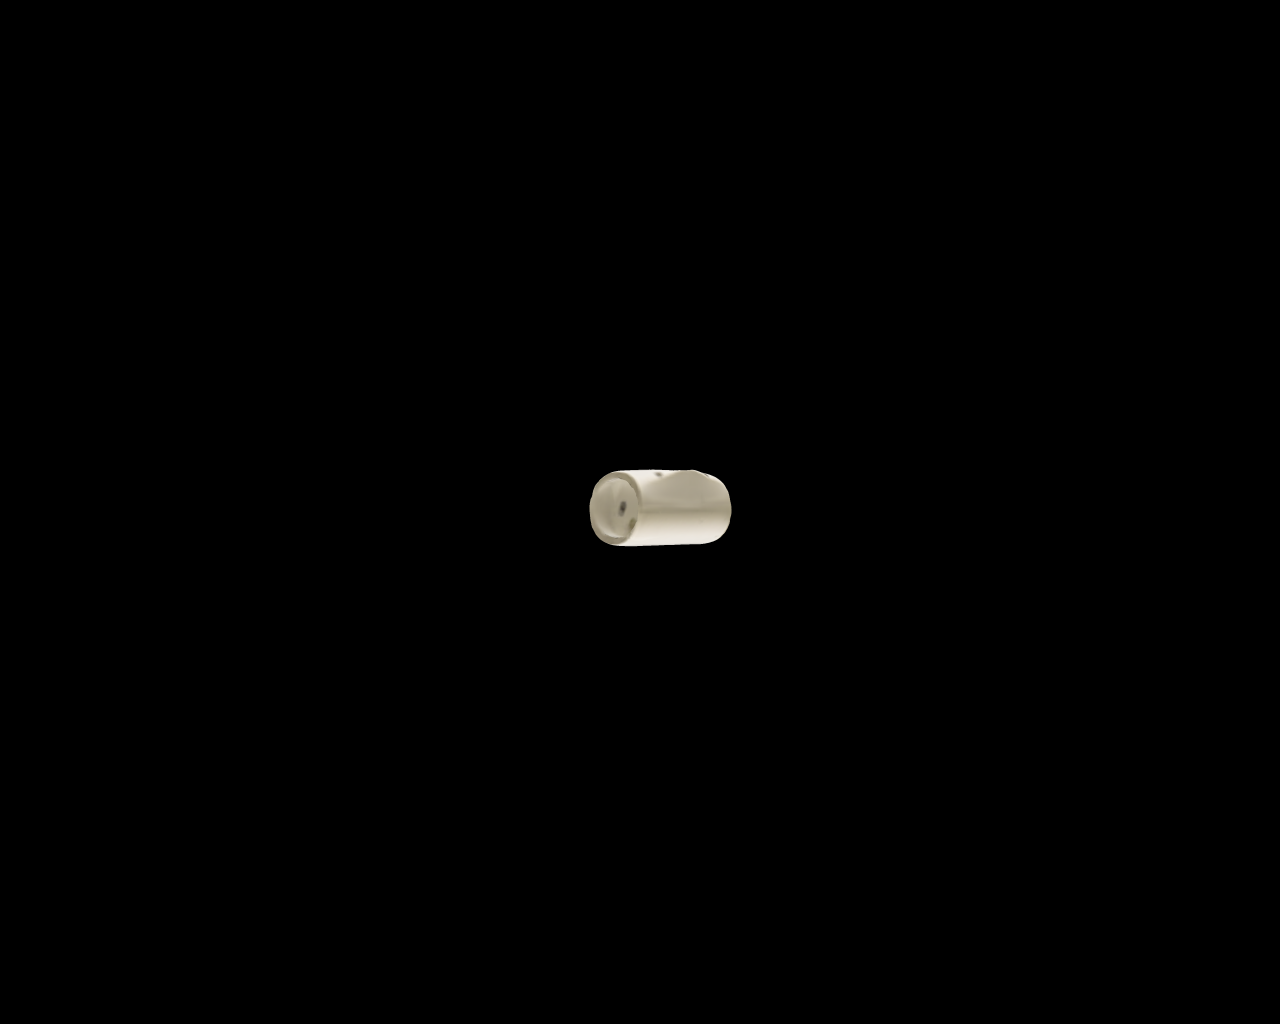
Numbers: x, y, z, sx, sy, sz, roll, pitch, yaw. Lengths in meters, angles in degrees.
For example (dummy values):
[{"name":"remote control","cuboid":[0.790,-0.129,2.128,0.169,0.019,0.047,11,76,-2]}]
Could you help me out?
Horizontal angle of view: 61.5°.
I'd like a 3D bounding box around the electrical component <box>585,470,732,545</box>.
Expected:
[{"name":"electrical component","cuboid":[0.001,-0.003,0.650,0.077,0.043,0.079,0,0,-44]}]
